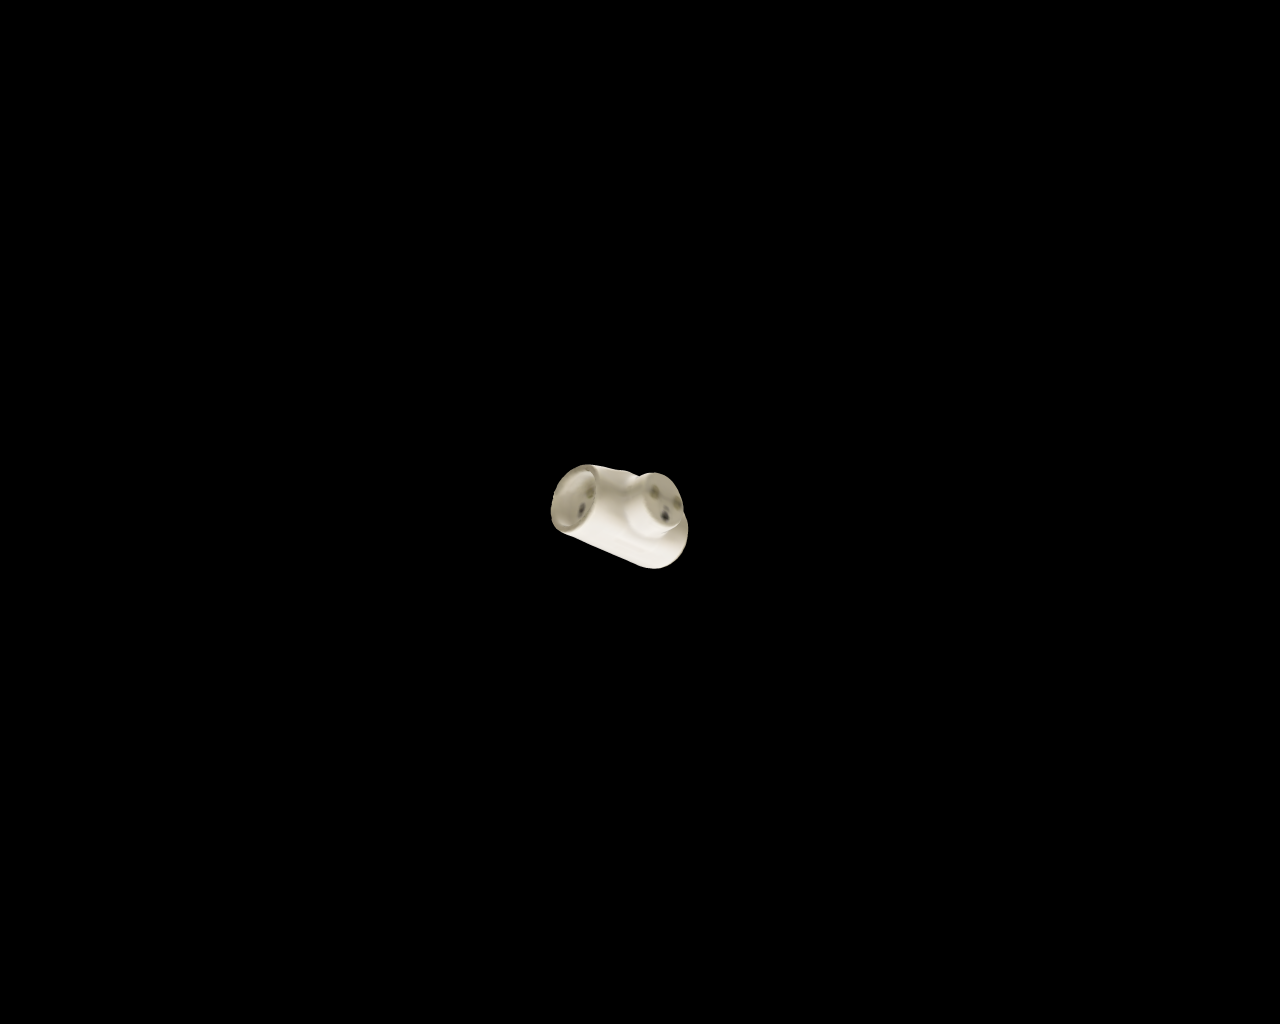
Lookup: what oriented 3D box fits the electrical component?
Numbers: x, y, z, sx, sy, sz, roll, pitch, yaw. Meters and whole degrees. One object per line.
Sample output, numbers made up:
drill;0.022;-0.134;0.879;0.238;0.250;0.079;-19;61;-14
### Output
electrical component;0.001;-0.003;0.650;0.077;0.043;0.079;25;-37;-38
